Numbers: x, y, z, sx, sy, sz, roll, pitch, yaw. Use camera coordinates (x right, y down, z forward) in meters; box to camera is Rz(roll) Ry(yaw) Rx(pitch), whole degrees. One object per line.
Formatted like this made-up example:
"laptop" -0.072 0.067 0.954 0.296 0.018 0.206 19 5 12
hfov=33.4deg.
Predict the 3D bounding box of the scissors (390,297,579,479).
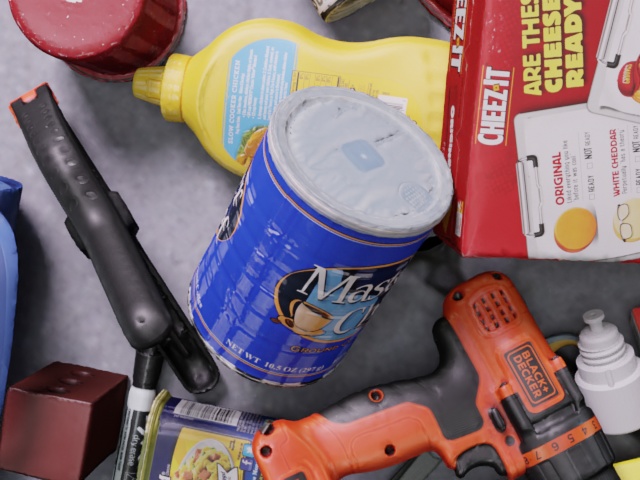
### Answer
"scissors" 0.073 0.105 0.664 0.202 0.016 0.096 -32 89 6

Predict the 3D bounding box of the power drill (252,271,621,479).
"power drill" 0.069 0.132 0.603 0.187 0.057 0.184 -25 76 -9

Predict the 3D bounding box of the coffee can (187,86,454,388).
"coffee can" -0.004 0.001 0.590 0.103 0.102 0.140 33 132 2

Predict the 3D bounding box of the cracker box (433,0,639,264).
"cracker box" 0.177 -0.072 0.585 0.213 0.072 0.164 2 101 -10

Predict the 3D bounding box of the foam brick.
"foam brick" -0.156 0.111 0.654 0.053 0.078 0.051 11 96 4

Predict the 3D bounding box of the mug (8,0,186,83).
"mug" -0.136 -0.155 0.632 0.093 0.081 0.117 -14 93 6

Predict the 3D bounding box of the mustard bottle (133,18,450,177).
"mustard bottle" -0.017 -0.081 0.637 0.191 0.058 0.096 8 108 5

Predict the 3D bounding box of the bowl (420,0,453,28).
"bowl" 0.120 -0.196 0.620 0.162 0.055 0.162 0 93 5

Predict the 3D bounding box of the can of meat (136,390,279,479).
"can of meat" -0.068 0.152 0.660 0.084 0.057 0.102 11 95 2

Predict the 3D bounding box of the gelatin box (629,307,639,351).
"gelatin box" 0.231 0.075 0.626 0.073 0.030 0.089 -16 68 6

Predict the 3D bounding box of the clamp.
"clamp" -0.124 -0.001 0.635 0.036 0.164 0.210 -31 67 -6

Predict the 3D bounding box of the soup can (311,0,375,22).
"soup can" 0.006 -0.188 0.624 0.068 0.068 0.102 -30 91 6

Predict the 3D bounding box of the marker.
"marker" -0.118 0.125 0.681 0.020 0.020 0.121 12 95 4

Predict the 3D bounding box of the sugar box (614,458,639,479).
"sugar box" 0.174 0.182 0.634 0.176 0.048 0.093 -15 72 3

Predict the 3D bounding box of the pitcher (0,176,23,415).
"pitcher" -0.246 0.077 0.632 0.145 0.149 0.243 5 98 -6
